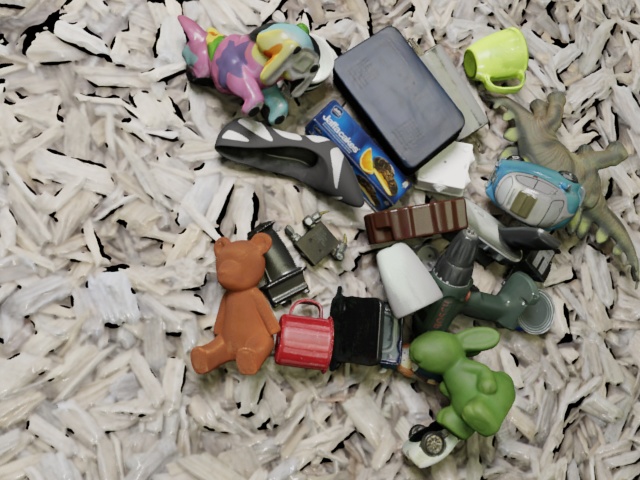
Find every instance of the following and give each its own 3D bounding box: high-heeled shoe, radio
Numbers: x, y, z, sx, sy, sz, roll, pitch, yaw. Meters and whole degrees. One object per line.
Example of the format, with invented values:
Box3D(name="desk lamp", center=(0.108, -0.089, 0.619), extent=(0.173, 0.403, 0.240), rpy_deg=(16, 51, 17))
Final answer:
Box3D(name="high-heeled shoe", center=(-0.049, -0.117, 0.877), extent=(0.249, 0.086, 0.145), rpy_deg=(43, 54, 11))
Box3D(name="radio", center=(0.134, -0.238, 0.920), extent=(0.131, 0.073, 0.229), rpy_deg=(-36, 85, 2))

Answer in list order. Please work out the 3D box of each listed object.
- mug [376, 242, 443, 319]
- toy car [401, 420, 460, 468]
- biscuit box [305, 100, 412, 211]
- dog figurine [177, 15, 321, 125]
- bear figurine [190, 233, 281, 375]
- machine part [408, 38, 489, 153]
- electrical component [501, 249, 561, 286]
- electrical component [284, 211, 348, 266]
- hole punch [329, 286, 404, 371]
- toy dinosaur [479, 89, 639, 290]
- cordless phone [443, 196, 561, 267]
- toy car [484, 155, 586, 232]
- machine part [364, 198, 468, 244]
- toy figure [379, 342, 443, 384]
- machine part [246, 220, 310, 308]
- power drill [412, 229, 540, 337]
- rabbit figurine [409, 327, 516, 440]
Box3D(name="mug", center=(0.135, 0.059, 0.848), extent=(0.081, 0.109, 0.107), rpy_deg=(-26, 83, 8))
Box3D(name="toy car", center=(0.232, 0.321, 0.925), extent=(0.202, 0.073, 0.056), rpy_deg=(-25, 88, -15))
Box3D(name="biscuit box", center=(0.065, -0.143, 0.930), extent=(0.202, 0.059, 0.063), rpy_deg=(46, 69, -6))
Box3D(name="dog figurine", center=(-0.124, -0.295, 0.840), extent=(0.219, 0.108, 0.191), rpy_deg=(48, 117, 17))
Box3D(name="bear figurine", center=(-0.127, 0.092, 0.820), extent=(0.120, 0.132, 0.195), rpy_deg=(-2, 99, 22))
Box3D(name="machine part", center=(0.232, -0.265, 0.981), extent=(0.079, 0.079, 0.243), rpy_deg=(-36, 94, -15))
Box3D(name="electrical component", center=(0.387, 0.044, 0.998), extent=(0.074, 0.048, 0.119), rpy_deg=(46, 72, -24))
Box3D(name="electrical component", center=(-0.002, -0.001, 0.910), extent=(0.078, 0.045, 0.102), rpy_deg=(-37, 95, -17))
Box3D(name="hole punch", center=(0.077, 0.150, 0.892), extent=(0.092, 0.116, 0.142), rpy_deg=(10, 81, -48))
Box3D(name="toy dinosaur", center=(0.469, -0.115, 1.020), extent=(0.471, 0.105, 0.198), rpy_deg=(43, 83, 2))
Box3D(name="cordless phone", center=(0.309, -0.016, 0.921), extent=(0.146, 0.184, 0.088), rpy_deg=(35, 82, -10))
Box3D(name="toy car", center=(0.361, -0.074, 0.917), extent=(0.162, 0.103, 0.109), rpy_deg=(29, 121, 13))
Box3D(name="machine part", center=(0.157, -0.029, 0.889), extent=(0.179, 0.179, 0.056), rpy_deg=(-8, 89, -15))
Box3D(name="toy figure", center=(0.170, 0.208, 0.931), extent=(0.154, 0.057, 0.064), rpy_deg=(13, 41, -12))
Box3D(name="machine part", center=(-0.075, 0.038, 0.891), extent=(0.084, 0.039, 0.138), rpy_deg=(-23, 92, -10))
Box3D(name="power drill", center=(0.268, 0.087, 0.908), extent=(0.207, 0.086, 0.231), rpy_deg=(4, 126, -31))
Box3D(name="rabbit figurine", center=(0.227, 0.205, 0.857), extent=(0.159, 0.121, 0.170), rpy_deg=(-42, 84, -22))
